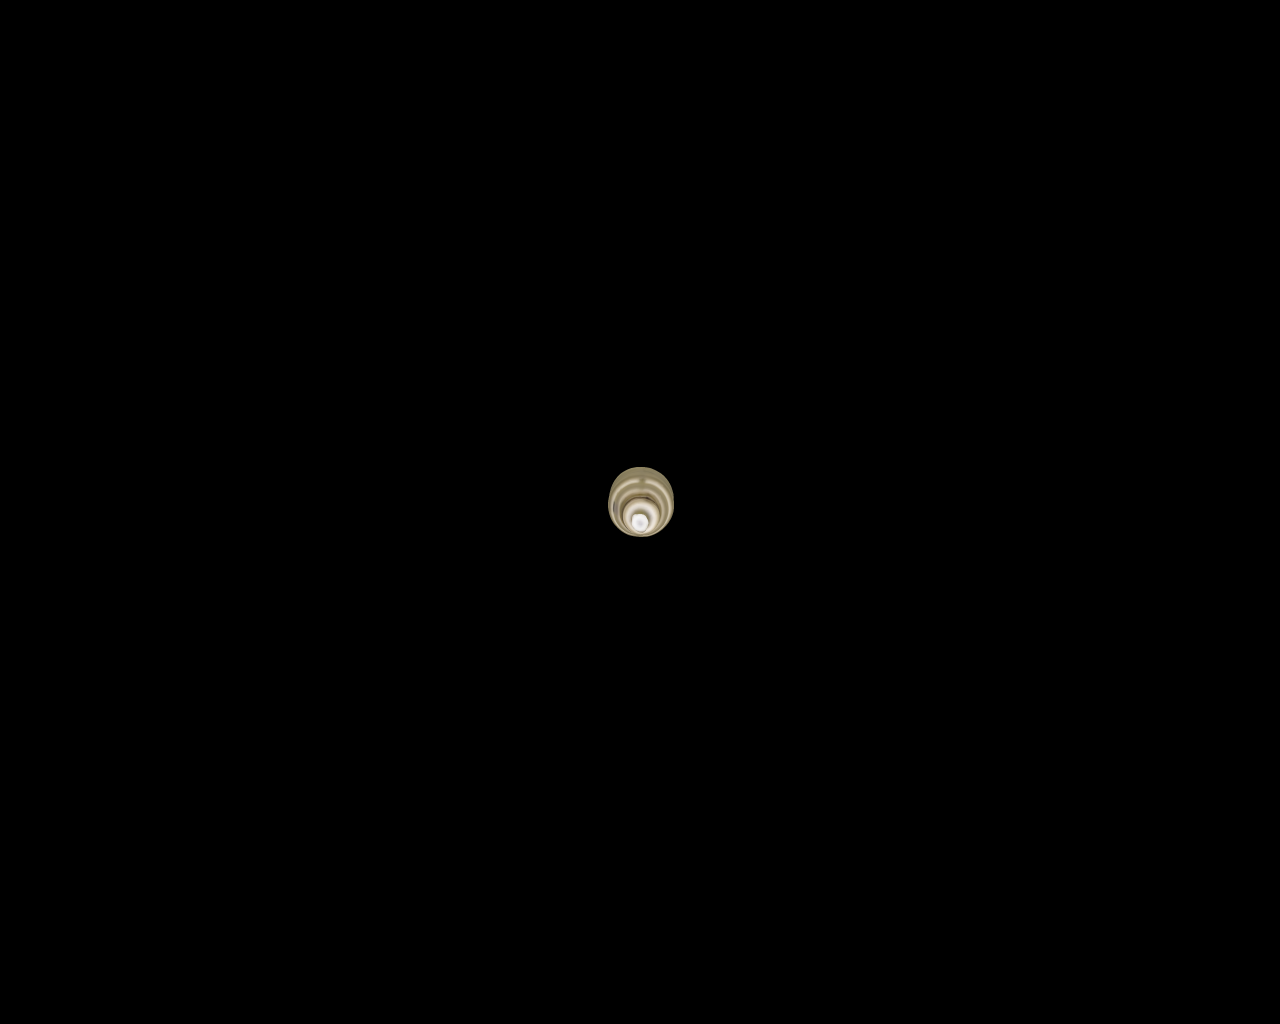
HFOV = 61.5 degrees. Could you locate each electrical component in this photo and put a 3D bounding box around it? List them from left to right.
[{"bbox_3d":[0.001,-0.003,0.650,0.040,0.040,0.078,0,14,0],"label":"electrical component"}]
